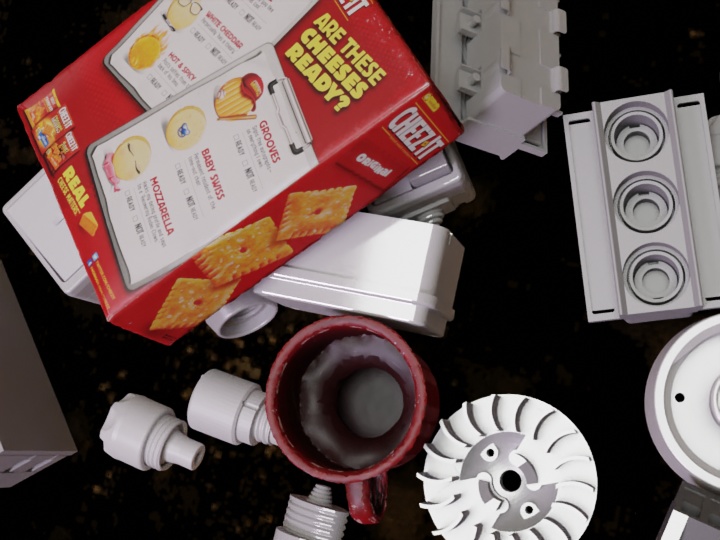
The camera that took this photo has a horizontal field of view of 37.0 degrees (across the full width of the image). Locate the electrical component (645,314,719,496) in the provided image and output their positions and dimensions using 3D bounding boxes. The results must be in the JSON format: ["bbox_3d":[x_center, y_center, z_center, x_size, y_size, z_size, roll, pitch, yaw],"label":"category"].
[{"bbox_3d":[0.212,0.073,0.589,0.108,0.060,0.108,-3,80,14],"label":"electrical component"}]

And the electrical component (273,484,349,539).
[{"bbox_3d":[-0.032,0.169,0.646,0.043,0.043,0.081,12,84,17],"label":"electrical component"}]

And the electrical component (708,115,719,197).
[{"bbox_3d":[0.216,-0.058,0.624,0.035,0.035,0.061,5,84,16],"label":"electrical component"}]

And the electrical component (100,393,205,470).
[{"bbox_3d":[-0.129,0.107,0.683,0.062,0.043,0.043,20,86,16],"label":"electrical component"}]

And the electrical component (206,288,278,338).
[{"bbox_3d":[-0.082,0.010,0.687,0.066,0.048,0.055,-31,67,8],"label":"electrical component"}]

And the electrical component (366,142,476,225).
[{"bbox_3d":[0.028,-0.068,0.662,0.062,0.061,0.096,-23,75,10],"label":"electrical component"}]

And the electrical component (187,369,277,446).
[{"bbox_3d":[-0.071,0.090,0.671,0.078,0.040,0.040,18,85,17],"label":"electrical component"}]

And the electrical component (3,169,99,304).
[{"bbox_3d":[-0.179,-0.023,0.709,0.062,0.061,0.096,-43,73,4],"label":"electrical component"}]

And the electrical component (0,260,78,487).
[{"bbox_3d":[-0.258,0.064,0.700,0.062,0.089,0.150,-29,74,8],"label":"electrical component"}]

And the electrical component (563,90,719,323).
[{"bbox_3d":[0.165,-0.033,0.618,0.079,0.063,0.121,-8,79,14],"label":"electrical component"}]

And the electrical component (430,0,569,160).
[{"bbox_3d":[0.084,-0.137,0.635,0.079,0.063,0.121,15,63,-24],"label":"electrical component"}]

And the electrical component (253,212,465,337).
[{"bbox_3d":[0.000,0.000,0.648,0.113,0.078,0.057,10,83,17],"label":"electrical component"}]
